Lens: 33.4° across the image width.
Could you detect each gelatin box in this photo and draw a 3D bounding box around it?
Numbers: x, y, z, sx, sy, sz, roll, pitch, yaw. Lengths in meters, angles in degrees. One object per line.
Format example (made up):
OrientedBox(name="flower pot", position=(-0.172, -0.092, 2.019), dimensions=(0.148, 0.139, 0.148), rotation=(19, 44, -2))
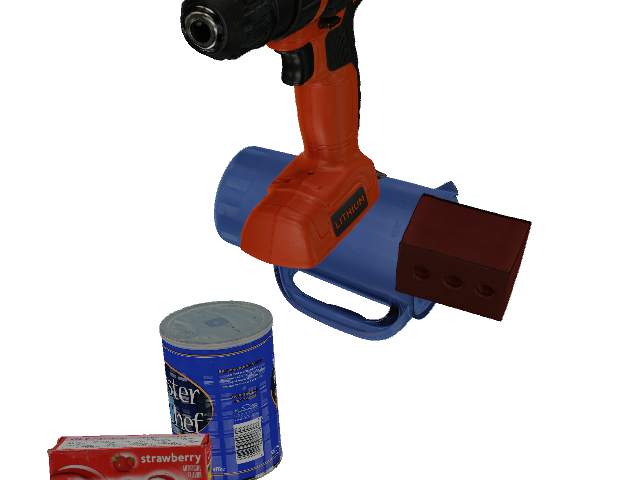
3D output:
OrientedBox(name="gelatin box", position=(-0.104, 0.147, 0.595), dimensions=(0.089, 0.073, 0.030), rotation=(-2, 6, 1))

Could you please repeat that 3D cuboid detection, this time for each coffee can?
OrientedBox(name="coffee can", position=(-0.090, 0.138, 0.983), dimensions=(0.103, 0.140, 0.103), rotation=(-3, 17, 1))

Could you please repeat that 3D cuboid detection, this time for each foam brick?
OrientedBox(name="foam brick", position=(0.096, 0.011, 0.724), dimensions=(0.078, 0.053, 0.051), rotation=(15, 48, 14))

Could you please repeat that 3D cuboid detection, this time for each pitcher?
OrientedBox(name="pitcher", position=(0.012, -0.008, 1.097), dimensions=(0.243, 0.145, 0.149), rotation=(18, 24, 20))

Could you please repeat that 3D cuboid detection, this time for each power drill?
OrientedBox(name="power drill", position=(-0.012, -0.081, 0.588), dimensions=(0.057, 0.188, 0.184), rotation=(17, 36, 23))
